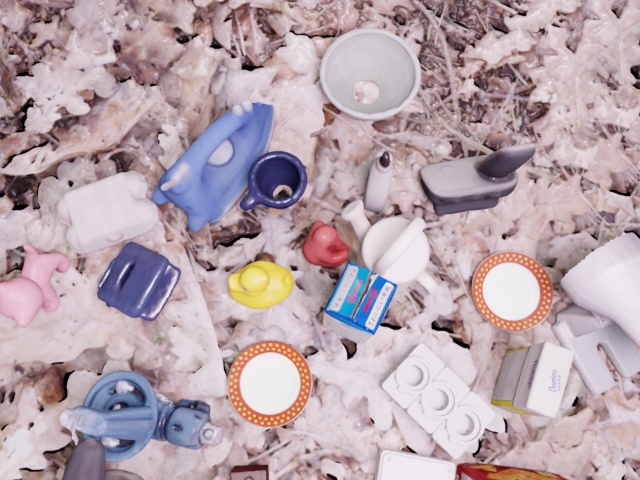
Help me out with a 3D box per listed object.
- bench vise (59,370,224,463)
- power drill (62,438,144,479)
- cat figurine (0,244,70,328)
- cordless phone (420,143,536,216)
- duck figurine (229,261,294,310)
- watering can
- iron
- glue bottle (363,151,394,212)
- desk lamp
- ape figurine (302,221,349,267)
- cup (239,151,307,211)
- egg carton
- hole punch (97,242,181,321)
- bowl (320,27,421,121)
[{"bbox_3d":[-0.241,0.235,0.776,0.207,0.220,0.121,-6,77,-2],"label":"bench vise"},{"bbox_3d":[-0.299,0.368,0.750,0.075,0.208,0.230,10,77,2],"label":"power drill"},{"bbox_3d":[-0.442,0.068,0.864,0.067,0.118,0.128,6,77,1],"label":"cat figurine"},{"bbox_3d":[0.240,-0.109,0.881,0.147,0.185,0.094,-13,77,-4],"label":"cordless phone"},{"bbox_3d":[-0.093,0.065,0.887,0.104,0.086,0.077,-4,77,-2],"label":"duck figurine"},{"bbox_3d":[0.103,0.015,0.846,0.172,0.194,0.101,22,78,4],"label":"watering can"},{"bbox_3d":[-0.158,-0.146,0.906,0.118,0.141,0.258,35,79,7],"label":"iron"},{"bbox_3d":[0.093,-0.101,0.883,0.037,0.173,0.078,7,77,1],"label":"glue bottle"},{"bbox_3d":[0.425,0.109,0.819,0.118,0.213,0.203,-27,79,-7],"label":"desk lamp"},{"bbox_3d":[0.008,0.003,0.899,0.076,0.092,0.078,-17,78,-4],"label":"ape figurine"},{"bbox_3d":[-0.075,-0.076,0.915,0.118,0.095,0.091,-39,80,-9],"label":"cup"},{"bbox_3d":[-0.339,-0.043,0.916,0.150,0.069,0.107,-23,78,-6],"label":"egg carton"},{"bbox_3d":[-0.285,0.064,0.881,0.101,0.091,0.109,25,78,5],"label":"hole punch"},{"bbox_3d":[0.083,-0.268,0.973,0.167,0.075,0.167,0,77,-1],"label":"bowl"}]
